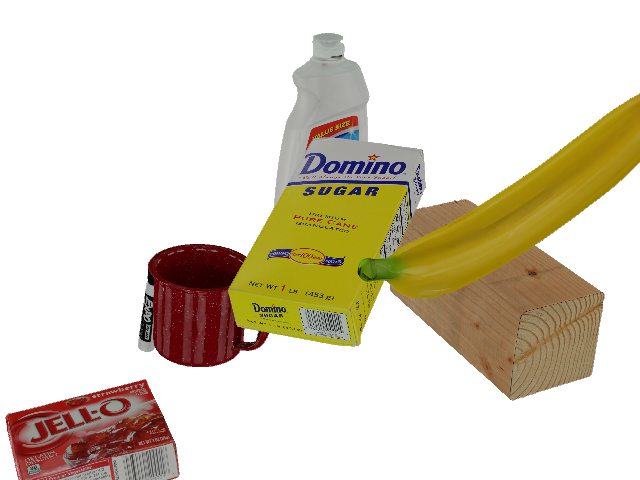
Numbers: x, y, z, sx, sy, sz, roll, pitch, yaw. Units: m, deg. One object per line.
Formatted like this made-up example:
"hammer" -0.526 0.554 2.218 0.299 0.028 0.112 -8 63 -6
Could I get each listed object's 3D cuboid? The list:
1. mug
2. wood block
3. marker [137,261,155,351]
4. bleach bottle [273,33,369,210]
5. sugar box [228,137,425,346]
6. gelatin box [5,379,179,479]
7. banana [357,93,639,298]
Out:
"mug" -0.096 0.062 0.944 0.117 0.081 0.093 15 26 20
"wood block" 0.155 0.047 0.991 0.090 0.090 0.206 -12 30 -24
"marker" -0.180 0.069 1.140 0.020 0.121 0.020 9 35 -7
"bleach bottle" -0.003 -0.084 1.084 0.102 0.251 0.068 -5 27 -12
"sugar box" 0.010 -0.005 0.782 0.093 0.176 0.048 9 -42 18
"gelatin box" -0.136 0.120 0.630 0.089 0.030 0.073 -12 26 -18
"banana" 0.113 -0.019 0.583 0.198 0.037 0.069 -32 -13 -1
